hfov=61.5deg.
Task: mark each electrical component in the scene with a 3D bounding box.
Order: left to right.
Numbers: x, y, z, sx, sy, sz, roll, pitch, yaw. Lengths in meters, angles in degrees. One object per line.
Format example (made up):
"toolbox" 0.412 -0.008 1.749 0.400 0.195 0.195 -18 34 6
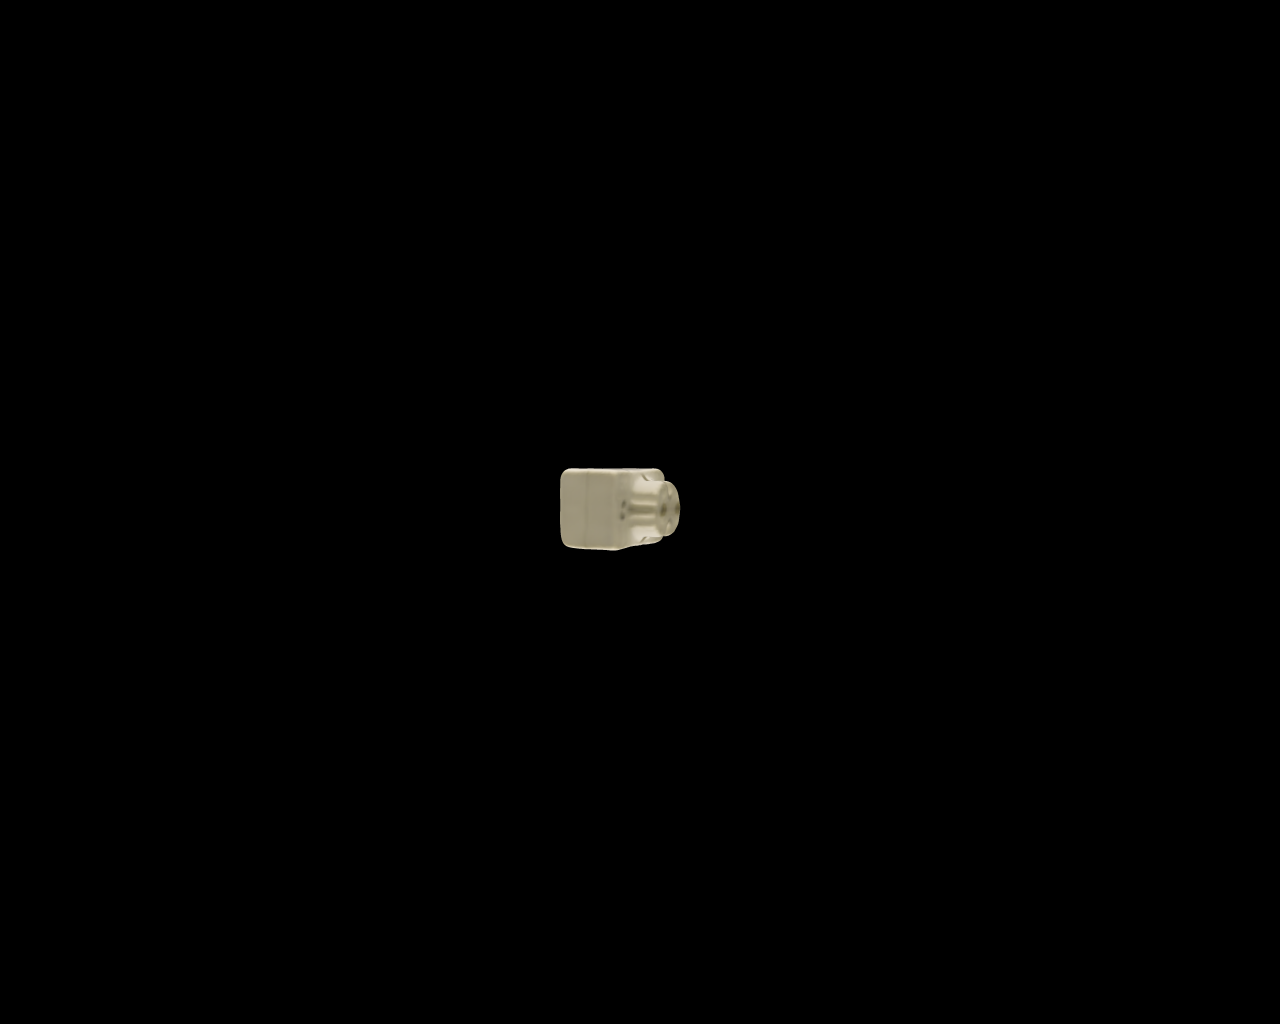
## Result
"electrical component" 0.001 -0.003 0.650 0.077 0.047 0.066 1 3 28
